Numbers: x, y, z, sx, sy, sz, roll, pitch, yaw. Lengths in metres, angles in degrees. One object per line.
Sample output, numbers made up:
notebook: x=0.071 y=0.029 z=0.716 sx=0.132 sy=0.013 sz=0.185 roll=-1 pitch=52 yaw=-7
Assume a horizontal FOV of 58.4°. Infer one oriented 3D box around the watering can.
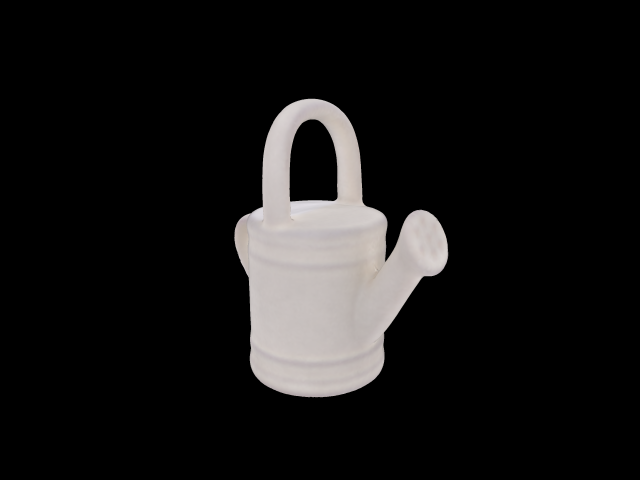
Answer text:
watering can: x=0.005 y=0.001 z=0.402 sx=0.172 sy=0.194 sz=0.101 roll=5 pitch=16 yaw=18
